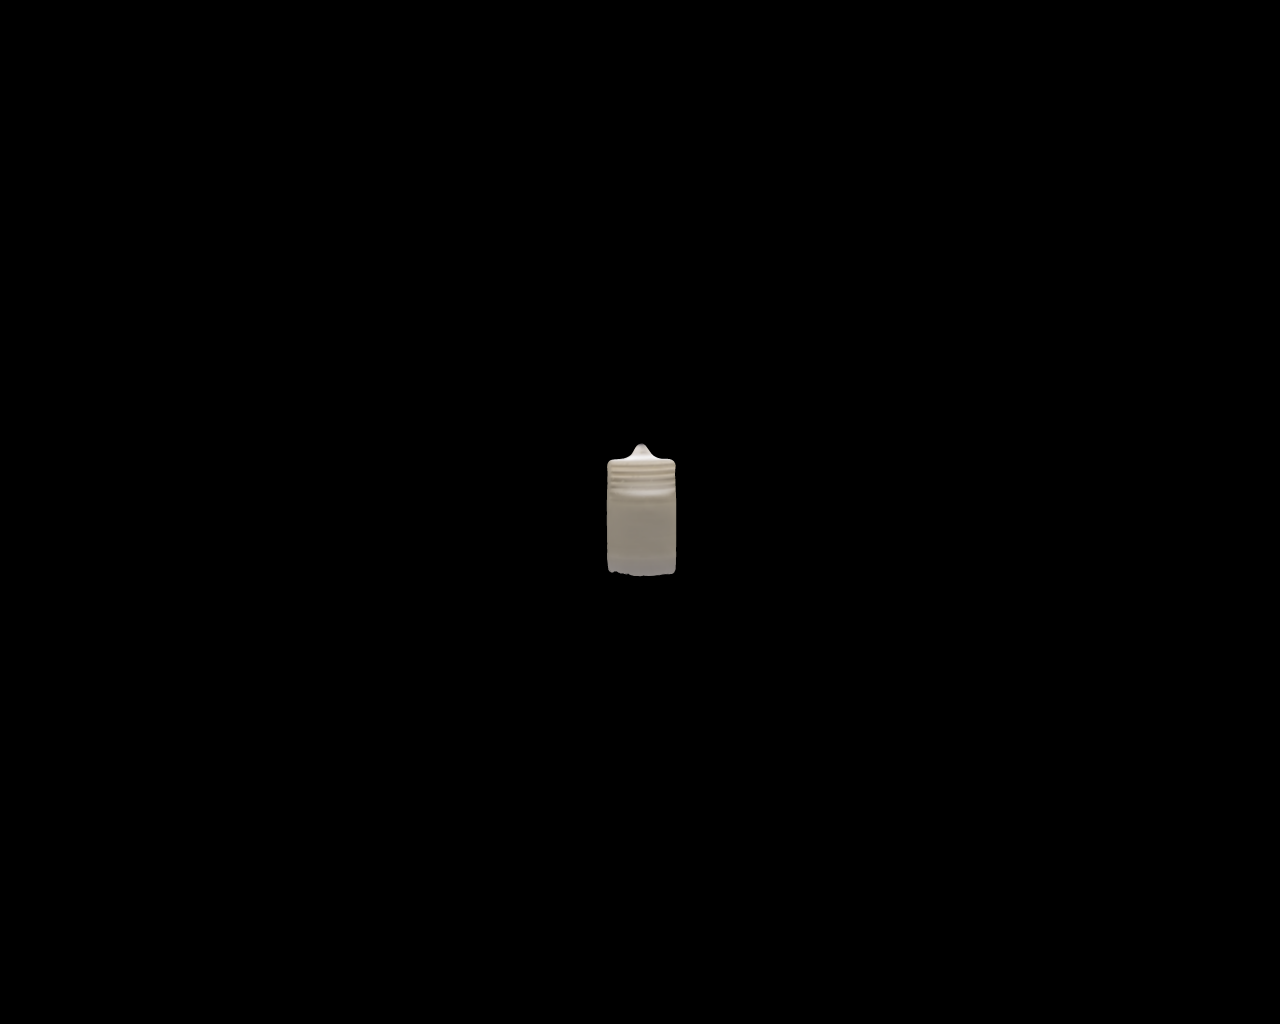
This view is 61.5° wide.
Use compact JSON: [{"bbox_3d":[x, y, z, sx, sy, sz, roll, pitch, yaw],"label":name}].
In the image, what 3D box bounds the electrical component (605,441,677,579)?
[{"bbox_3d":[0.001,-0.003,0.650,0.043,0.081,0.043,0,5,0],"label":"electrical component"}]
